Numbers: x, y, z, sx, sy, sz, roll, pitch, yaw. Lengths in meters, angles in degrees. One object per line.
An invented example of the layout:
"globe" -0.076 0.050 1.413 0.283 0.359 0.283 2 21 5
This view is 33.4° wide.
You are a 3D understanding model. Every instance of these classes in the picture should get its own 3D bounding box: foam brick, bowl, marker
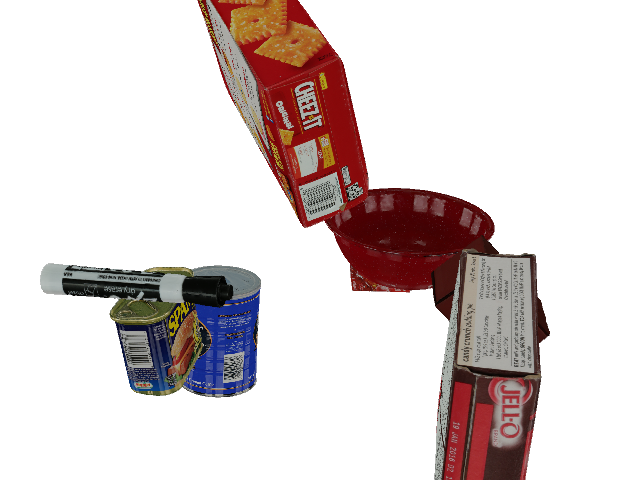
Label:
"foam brick" 0.127 0.047 0.803 0.051 0.078 0.053 -38 20 19
"bowl" 0.083 0.003 1.019 0.162 0.055 0.162 2 23 -1
"marker" -0.110 0.027 0.641 0.121 0.020 0.020 3 1 16

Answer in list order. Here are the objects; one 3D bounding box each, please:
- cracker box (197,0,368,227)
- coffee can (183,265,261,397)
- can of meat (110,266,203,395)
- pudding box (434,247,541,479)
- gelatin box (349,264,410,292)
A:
"cracker box" -0.037 -0.143 0.913 0.072 0.214 0.164 -23 -41 -7
"coffee can" -0.130 0.115 1.367 0.103 0.140 0.103 3 19 -1
"can of meat" -0.150 0.085 1.004 0.057 0.084 0.102 0 26 13
"pudding box" 0.073 0.066 0.467 0.039 0.090 0.113 7 25 5
"gelatin box" 0.071 0.019 1.293 0.073 0.089 0.030 1 30 17
